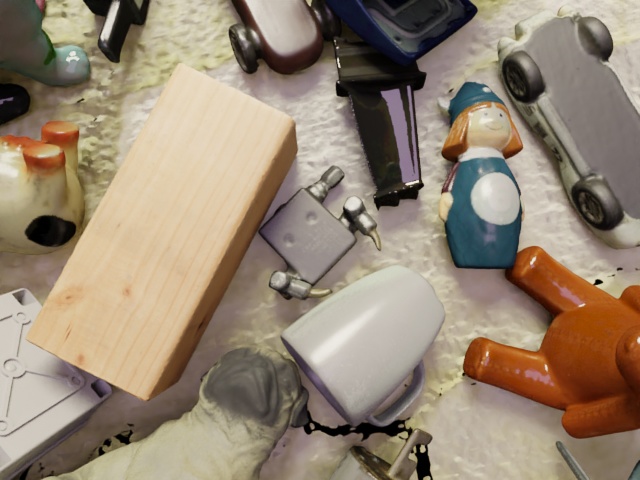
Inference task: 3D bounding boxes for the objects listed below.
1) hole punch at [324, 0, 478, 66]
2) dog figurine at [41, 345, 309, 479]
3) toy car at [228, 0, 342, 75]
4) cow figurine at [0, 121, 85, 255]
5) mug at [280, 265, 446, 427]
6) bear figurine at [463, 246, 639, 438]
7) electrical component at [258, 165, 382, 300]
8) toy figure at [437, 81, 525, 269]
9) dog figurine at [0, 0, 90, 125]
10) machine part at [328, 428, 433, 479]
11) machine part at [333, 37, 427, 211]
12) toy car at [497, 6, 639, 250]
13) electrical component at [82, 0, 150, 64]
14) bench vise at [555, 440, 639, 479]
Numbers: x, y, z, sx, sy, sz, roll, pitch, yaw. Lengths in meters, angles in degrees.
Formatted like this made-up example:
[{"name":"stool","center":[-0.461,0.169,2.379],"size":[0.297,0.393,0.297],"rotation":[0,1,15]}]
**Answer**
[{"name":"hole punch","center":[0.061,-0.205,0.411],"size":[0.116,0.092,0.142],"rotation":[32,58,27]},{"name":"dog figurine","center":[-0.111,0.155,0.368],"size":[0.173,0.190,0.121],"rotation":[5,126,20]},{"name":"toy car","center":[-0.059,-0.226,0.433],"size":[0.089,0.053,0.202],"rotation":[-28,89,-9]},{"name":"cow figurine","center":[-0.274,-0.020,0.386],"size":[0.195,0.086,0.127],"rotation":[-3,119,-14]},{"name":"mug","center":[0.044,0.077,0.392],"size":[0.107,0.081,0.109],"rotation":[-40,104,-12]},{"name":"bear figurine","center":[0.188,0.074,0.333],"size":[0.132,0.196,0.120],"rotation":[27,87,3]},{"name":"electrical component","center":[-0.002,-0.001,0.413],"size":[0.102,0.045,0.078],"rotation":[-39,87,-5]},{"name":"toy figure","center":[0.127,-0.054,0.417],"size":[0.064,0.058,0.154],"rotation":[6,80,-36]},{"name":"dog figurine","center":[-0.261,-0.167,0.342],"size":[0.191,0.219,0.108],"rotation":[-30,82,-5]},{"name":"machine part","center":[0.006,0.236,0.371],"size":[0.079,0.079,0.243],"rotation":[35,85,3]},{"name":"machine part","center":[0.053,-0.094,0.424],"size":[0.084,0.039,0.138],"rotation":[-5,84,-18]},{"name":"toy car","center":[0.212,-0.090,0.422],"size":[0.073,0.056,0.201],"rotation":[-28,84,3]},{"name":"electrical component","center":[-0.165,-0.202,0.420],"size":[0.048,0.075,0.119],"rotation":[15,87,0]},{"name":"bench vise","center":[0.286,0.203,0.354],"size":[0.240,0.129,0.223],"rotation":[29,94,-10]}]
